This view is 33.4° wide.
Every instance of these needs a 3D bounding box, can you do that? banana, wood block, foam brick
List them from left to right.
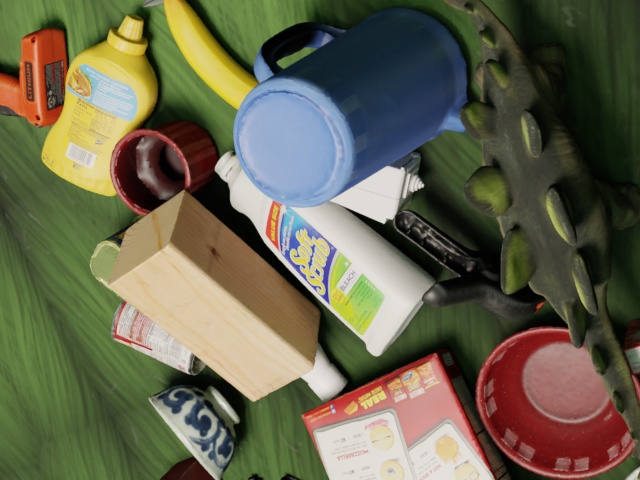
[{"bbox_3d":[-0.156,0.292,1.240,0.051,0.078,0.053,-27,94,28],"label":"foam brick"},{"bbox_3d":[-0.101,0.059,1.084,0.090,0.090,0.206,-32,120,28],"label":"wood block"},{"bbox_3d":[-0.084,-0.170,1.071,0.198,0.037,0.070,35,123,9],"label":"banana"}]

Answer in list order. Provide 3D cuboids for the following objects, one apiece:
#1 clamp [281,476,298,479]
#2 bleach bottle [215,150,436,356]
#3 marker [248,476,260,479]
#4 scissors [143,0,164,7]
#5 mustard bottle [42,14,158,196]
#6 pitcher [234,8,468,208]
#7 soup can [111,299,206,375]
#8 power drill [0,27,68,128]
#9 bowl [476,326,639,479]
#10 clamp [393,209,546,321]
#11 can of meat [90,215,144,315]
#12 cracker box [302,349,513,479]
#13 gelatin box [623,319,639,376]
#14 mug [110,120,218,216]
[{"bbox_3d":[0.071,0.312,1.176,0.165,0.036,0.210,-40,87,29],"label":"clamp"},{"bbox_3d":[-0.007,0.001,1.086,0.251,0.068,0.103,39,133,11],"label":"bleach bottle"},{"bbox_3d":[-0.059,0.331,1.246,0.020,0.020,0.121,-15,102,26],"label":"marker"},{"bbox_3d":[-0.091,-0.280,1.050,0.202,0.016,0.096,4,108,21],"label":"scissors"},{"bbox_3d":[-0.224,-0.148,1.125,0.096,0.058,0.192,28,116,6],"label":"mustard bottle"},{"bbox_3d":[0.019,-0.121,0.932,0.149,0.242,0.145,-10,106,32],"label":"pitcher"},{"bbox_3d":[-0.171,0.100,1.185,0.102,0.068,0.068,22,115,13],"label":"soup can"},{"bbox_3d":[-0.368,-0.201,1.169,0.188,0.057,0.184,9,115,22],"label":"power drill"},{"bbox_3d":[0.237,0.150,1.041,0.162,0.055,0.162,7,110,20],"label":"bowl"},{"bbox_3d":[0.143,0.028,1.011,0.039,0.171,0.120,-46,45,32],"label":"clamp"},{"bbox_3d":[-0.187,0.028,1.158,0.102,0.083,0.057,35,117,7],"label":"can of meat"},{"bbox_3d":[0.101,0.240,1.082,0.164,0.072,0.214,-28,80,20],"label":"cracker box"},{"bbox_3d":[0.325,0.087,0.973,0.089,0.073,0.030,-20,99,27],"label":"gelatin box"},{"bbox_3d":[-0.157,-0.066,1.113,0.093,0.081,0.117,2,108,22],"label":"mug"}]
